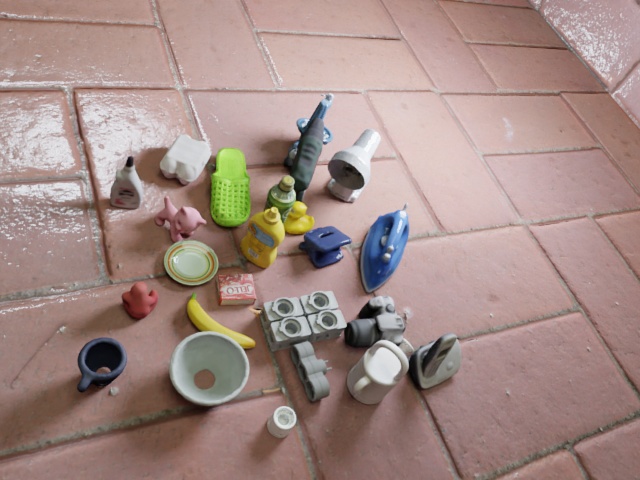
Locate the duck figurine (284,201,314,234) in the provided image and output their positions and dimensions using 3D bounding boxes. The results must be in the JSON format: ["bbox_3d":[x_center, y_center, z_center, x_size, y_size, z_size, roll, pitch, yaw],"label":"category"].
[{"bbox_3d":[-0.061,-0.068,1.567,0.105,0.086,0.077,12,51,-13],"label":"duck figurine"}]

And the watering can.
[{"bbox_3d":[0.143,0.287,1.305,0.101,0.194,0.173,31,49,3],"label":"watering can"}]

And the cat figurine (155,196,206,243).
[{"bbox_3d":[-0.345,-0.057,1.421,0.127,0.117,0.067,42,50,13],"label":"cat figurine"}]

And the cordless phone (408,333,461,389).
[{"bbox_3d":[0.303,0.274,1.388,0.148,0.185,0.094,-18,63,-32],"label":"cordless phone"}]

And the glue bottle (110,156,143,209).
[{"bbox_3d":[-0.470,-0.144,1.399,0.078,0.173,0.037,2,53,-20],"label":"glue bottle"}]

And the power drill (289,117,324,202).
[{"bbox_3d":[-0.051,-0.202,1.594,0.076,0.208,0.229,18,49,-8],"label":"power drill"}]

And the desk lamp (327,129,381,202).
[{"bbox_3d":[0.096,-0.210,1.658,0.118,0.213,0.203,31,49,3],"label":"desk lamp"}]

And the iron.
[{"bbox_3d":[0.187,0.016,1.568,0.118,0.141,0.258,25,49,-2],"label":"iron"}]

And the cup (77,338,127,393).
[{"bbox_3d":[-0.443,0.266,1.146,0.091,0.095,0.118,27,49,-1],"label":"cup"}]

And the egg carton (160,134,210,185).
[{"bbox_3d":[-0.367,-0.222,1.571,0.107,0.069,0.150,21,49,-6],"label":"egg carton"}]

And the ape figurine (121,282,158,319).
[{"bbox_3d":[-0.400,0.126,1.273,0.078,0.092,0.076,13,50,-12],"label":"ape figurine"}]

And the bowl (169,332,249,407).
[{"bbox_3d":[-0.240,0.286,1.227,0.168,0.074,0.167,11,51,-14],"label":"bowl"}]

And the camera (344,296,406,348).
[{"bbox_3d":[0.131,0.211,1.421,0.137,0.100,0.143,0,54,-22],"label":"camera"}]

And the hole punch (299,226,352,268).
[{"bbox_3d":[0.014,0.006,1.538,0.109,0.091,0.101,-20,64,-33],"label":"hole punch"}]

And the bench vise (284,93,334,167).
[{"bbox_3d":[-0.015,-0.313,1.687,0.121,0.219,0.207,18,49,-8],"label":"bench vise"}]
